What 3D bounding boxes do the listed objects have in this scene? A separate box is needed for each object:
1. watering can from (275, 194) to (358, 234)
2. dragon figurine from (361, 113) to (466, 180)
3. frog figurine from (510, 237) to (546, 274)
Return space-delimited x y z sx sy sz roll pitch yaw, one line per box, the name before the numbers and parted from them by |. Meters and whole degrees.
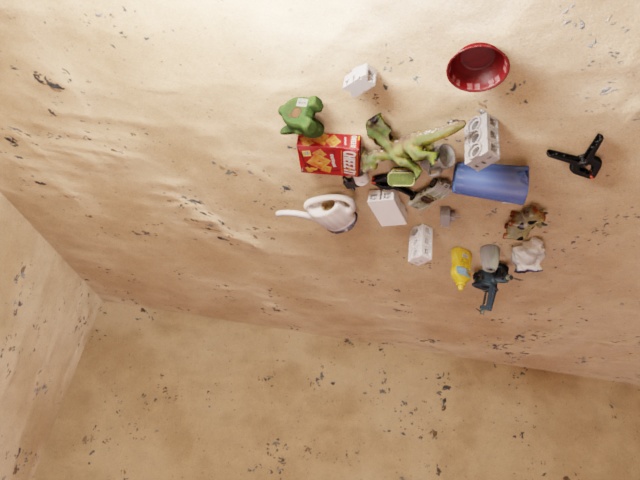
watering can | 0.006 -0.106 2.110 0.345 0.106 0.221 -12 -35 32
dragon figurine | 0.257 -0.321 1.651 0.242 0.125 0.403 26 -32 -11
frog figurine | 0.874 0.051 2.157 0.137 0.156 0.125 7 26 22
